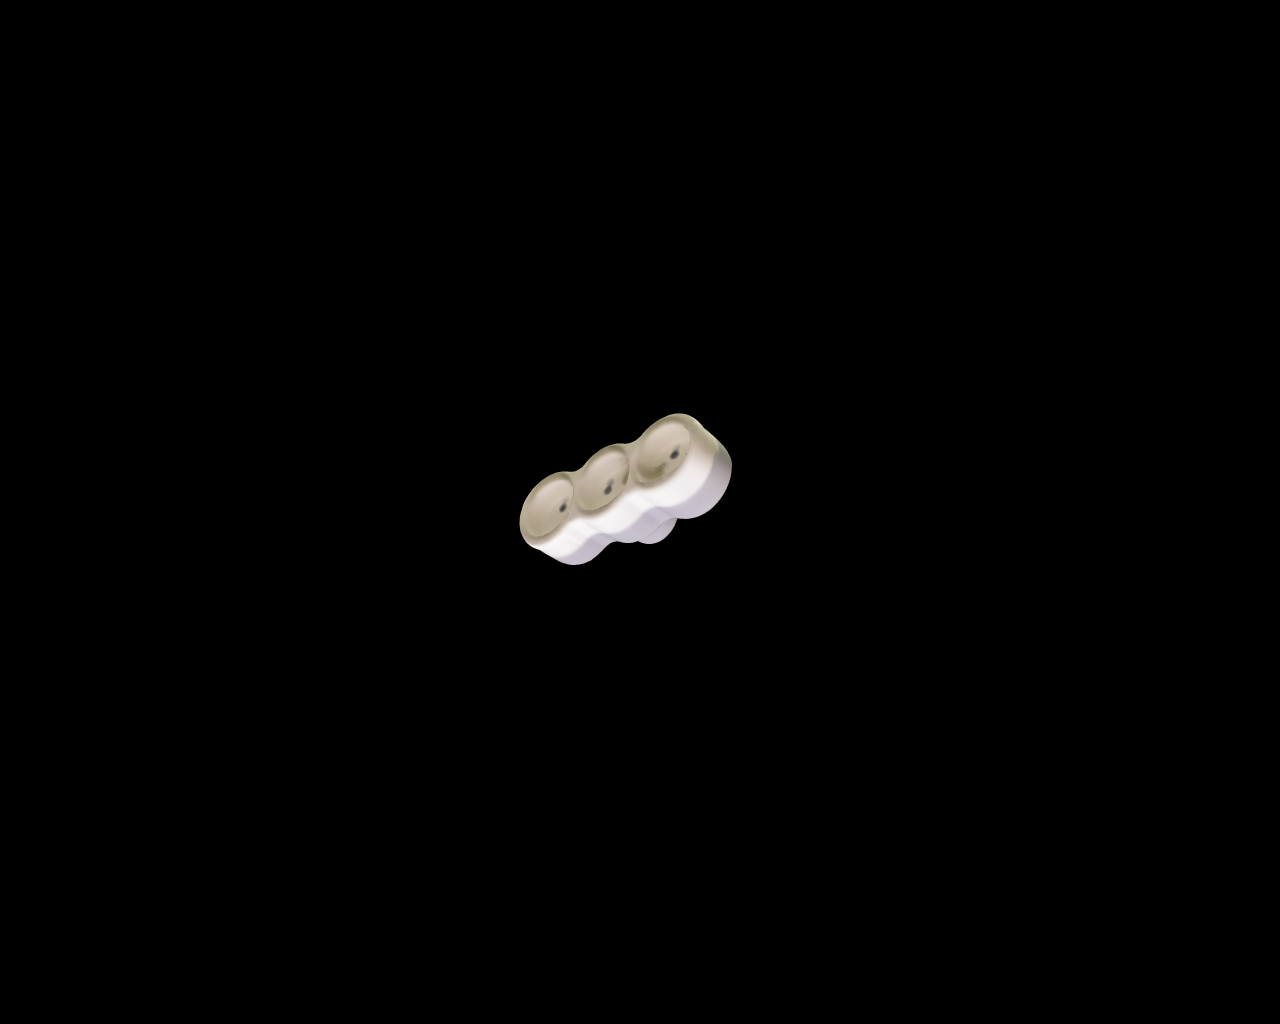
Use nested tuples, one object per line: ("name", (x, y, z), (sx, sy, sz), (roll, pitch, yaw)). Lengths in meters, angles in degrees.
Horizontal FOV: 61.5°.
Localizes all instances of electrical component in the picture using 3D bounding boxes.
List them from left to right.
("electrical component", (0.001, -0.003, 0.650), (0.138, 0.052, 0.073), (-24, -41, 31))
